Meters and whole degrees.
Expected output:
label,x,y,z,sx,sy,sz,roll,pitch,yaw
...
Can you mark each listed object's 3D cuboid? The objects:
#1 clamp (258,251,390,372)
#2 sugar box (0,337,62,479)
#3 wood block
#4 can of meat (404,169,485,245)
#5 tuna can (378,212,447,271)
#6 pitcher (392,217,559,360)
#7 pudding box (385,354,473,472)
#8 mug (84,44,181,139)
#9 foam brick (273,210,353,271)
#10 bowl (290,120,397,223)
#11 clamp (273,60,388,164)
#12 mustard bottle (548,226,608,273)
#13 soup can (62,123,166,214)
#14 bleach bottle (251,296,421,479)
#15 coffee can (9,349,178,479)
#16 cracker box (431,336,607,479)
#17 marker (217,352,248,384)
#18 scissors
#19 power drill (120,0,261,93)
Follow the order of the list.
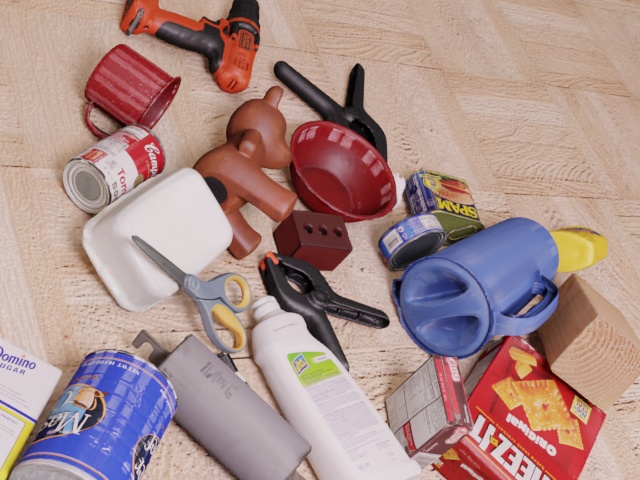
label,x,y,z,sx,sy,sz,roll,pitch,yaw
clamp,-0.006,0.083,1.245,0.171,0.039,0.120,33,37,0
sugar box,-0.306,0.167,0.941,0.093,0.048,0.176,32,39,-11
wood block,0.344,0.126,1.371,0.091,0.090,0.206,38,13,-4
can of meat,0.169,-0.045,1.475,0.101,0.058,0.084,13,45,-29
tuna can,0.118,0.002,1.373,0.085,0.086,0.034,-7,58,-41
pitcher,0.222,0.055,1.371,0.242,0.145,0.149,-26,79,-50
pudding box,0.120,0.193,1.189,0.039,0.114,0.090,14,49,-26
mug,-0.231,-0.169,1.262,0.081,0.093,0.117,35,76,0
foam brick,-0.009,0.002,1.302,0.078,0.051,0.053,6,53,-34
bowl,0.019,-0.077,1.387,0.162,0.055,0.162,21,44,-22
clamp,0.028,-0.173,1.491,0.164,0.036,0.210,0,56,-37
mustard bottle,0.364,0.011,1.541,0.191,0.096,0.058,-8,98,-66
soup can,-0.229,-0.080,1.191,0.068,0.069,0.102,44,42,3
bleach bottle,0.002,0.169,1.162,0.102,0.068,0.251,-11,61,-43
coffee can,-0.201,0.183,0.962,0.102,0.103,0.140,34,42,-9
cracker box,0.237,0.231,1.278,0.164,0.072,0.213,43,42,2
marker,-0.075,0.170,1.132,0.020,0.020,0.121,-21,70,-45
scissors,-0.126,0.037,1.127,0.201,0.016,0.096,59,39,-33
power drill,-0.166,-0.298,1.434,0.187,0.057,0.184,23,45,-20
